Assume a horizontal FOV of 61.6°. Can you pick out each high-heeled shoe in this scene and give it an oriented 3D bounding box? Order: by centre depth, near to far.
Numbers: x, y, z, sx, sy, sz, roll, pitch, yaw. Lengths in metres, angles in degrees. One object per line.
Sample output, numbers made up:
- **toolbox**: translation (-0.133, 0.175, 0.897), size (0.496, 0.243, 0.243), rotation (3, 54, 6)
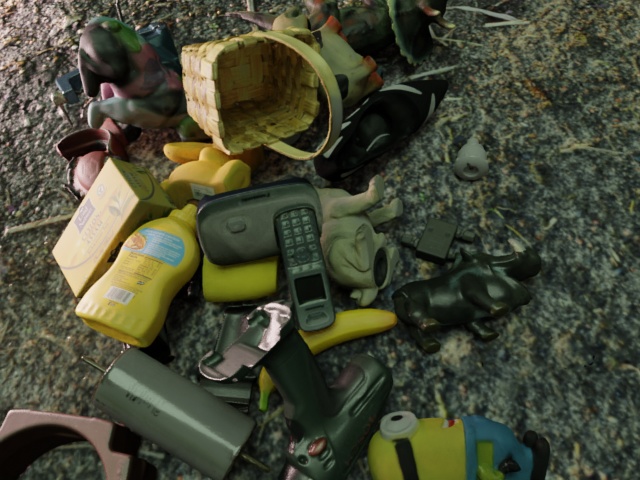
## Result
- **high-heeled shoe**: translation (0.096, -0.168, 0.772), size (0.249, 0.145, 0.086), rotation (-36, 101, 1)

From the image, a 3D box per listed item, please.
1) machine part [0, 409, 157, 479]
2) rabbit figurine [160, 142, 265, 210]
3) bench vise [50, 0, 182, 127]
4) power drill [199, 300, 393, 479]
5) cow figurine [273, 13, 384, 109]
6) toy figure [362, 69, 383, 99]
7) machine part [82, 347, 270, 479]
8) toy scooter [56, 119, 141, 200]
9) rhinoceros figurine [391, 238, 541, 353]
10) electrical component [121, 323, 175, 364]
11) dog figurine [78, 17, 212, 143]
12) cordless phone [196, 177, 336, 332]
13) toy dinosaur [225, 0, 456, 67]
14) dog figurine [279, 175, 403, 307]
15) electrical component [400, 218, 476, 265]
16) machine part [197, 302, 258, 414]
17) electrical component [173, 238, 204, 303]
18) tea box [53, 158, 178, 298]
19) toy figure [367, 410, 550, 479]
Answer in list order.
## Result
- **machine part**: translation (-0.294, 0.295, 0.578), size (0.201, 0.087, 0.201), rotation (3, 58, 9)
- **rabbit figurine**: translation (-0.150, -0.095, 0.798), size (0.163, 0.121, 0.173), rotation (9, 46, 24)
- **bench vise**: translation (-0.354, -0.299, 0.931), size (0.241, 0.128, 0.224), rotation (-32, 59, -18)
- **power drill**: translation (-0.030, 0.182, 0.555), size (0.232, 0.207, 0.086), rotation (-45, 19, -24)
- **cow figurine**: translation (-0.008, -0.279, 0.837), size (0.127, 0.085, 0.195), rotation (-39, 72, 3)
- **toy figure**: translation (0.027, -0.268, 0.896), size (0.155, 0.057, 0.064), rotation (9, 30, 15)
- **machine part**: translation (-0.160, 0.193, 0.598), size (0.243, 0.079, 0.079), rotation (31, 66, 3)
- **toy scooter**: translation (-0.360, -0.126, 0.851), size (0.135, 0.075, 0.184), rotation (-8, 55, 2)
- **rhinoceros figurine**: translation (0.185, 0.065, 0.665), size (0.190, 0.073, 0.112), rotation (-19, 47, -2)
- **electrical component**: translation (-0.232, 0.102, 0.693), size (0.048, 0.074, 0.119), rotation (-23, 62, -8)
- **dog figurine**: translation (-0.234, -0.231, 0.817), size (0.219, 0.191, 0.108), rotation (4, 42, -8)
- **cordless phone**: translation (-0.060, 0.026, 0.639), size (0.147, 0.089, 0.184), rotation (-13, 91, -9)
- **toy dinosaur**: translation (0.041, -0.364, 0.923), size (0.405, 0.131, 0.192), rotation (-12, 57, 7)
- **dog figurine**: translation (0.000, -0.002, 0.725), size (0.191, 0.121, 0.172), rotation (0, 60, 28)
- **electrical component**: translation (0.160, -0.001, 0.732), size (0.094, 0.021, 0.063), rotation (17, 62, 18)
- **machine part**: translation (-0.110, 0.144, 0.673), size (0.084, 0.039, 0.139), rotation (1, 60, 15)
- **electrical component**: translation (-0.179, 0.039, 0.732), size (0.045, 0.078, 0.102), rotation (9, 63, -14)
- **tea box**: translation (-0.280, -0.012, 0.727), size (0.098, 0.068, 0.169), rotation (46, 108, 29)
- **toy figure**: translation (0.140, 0.228, 0.562), size (0.180, 0.082, 0.089), rotation (4, 57, 8)
